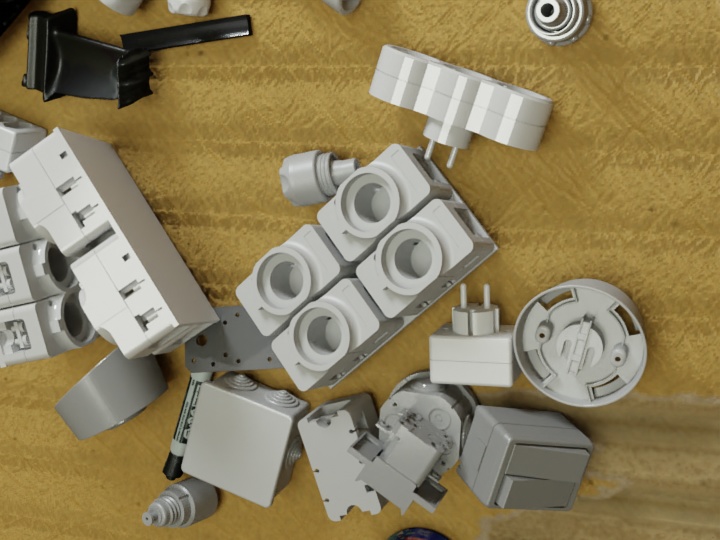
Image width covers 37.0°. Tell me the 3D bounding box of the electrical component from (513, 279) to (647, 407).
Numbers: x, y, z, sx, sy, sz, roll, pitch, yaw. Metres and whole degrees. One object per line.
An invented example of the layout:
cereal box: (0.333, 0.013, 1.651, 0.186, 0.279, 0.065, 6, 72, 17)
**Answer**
electrical component: (0.168, 0.054, 0.813, 0.099, 0.064, 0.099, 4, 102, 19)

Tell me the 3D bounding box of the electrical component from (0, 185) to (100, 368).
electrical component: (-0.286, -0.001, 0.952, 0.062, 0.089, 0.150, -12, 97, 21)

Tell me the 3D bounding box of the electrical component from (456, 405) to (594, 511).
electrical component: (0.134, 0.148, 0.830, 0.096, 0.061, 0.061, 8, 108, -25)

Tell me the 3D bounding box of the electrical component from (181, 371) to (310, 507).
electrical component: (-0.098, 0.144, 0.934, 0.100, 0.048, 0.099, 20, 106, 15)

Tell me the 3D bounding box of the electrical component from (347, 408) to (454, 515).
electrical component: (0.036, 0.146, 0.834, 0.081, 0.042, 0.063, 35, 109, 9)

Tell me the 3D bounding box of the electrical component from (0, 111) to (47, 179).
electrical component: (-0.338, -0.104, 0.973, 0.083, 0.047, 0.075, 23, 107, 14)

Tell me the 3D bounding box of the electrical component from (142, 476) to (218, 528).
electrical component: (-0.162, 0.210, 0.958, 0.040, 0.078, 0.040, 5, 99, 34)

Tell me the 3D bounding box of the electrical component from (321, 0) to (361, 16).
electrical component: (-0.032, -0.232, 0.842, 0.065, 0.044, 0.044, 28, 108, 18)

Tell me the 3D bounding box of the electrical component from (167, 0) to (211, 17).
electrical component: (-0.139, -0.240, 0.881, 0.035, 0.035, 0.061, 9, 102, 18)

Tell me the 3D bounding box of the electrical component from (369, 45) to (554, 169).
electrical component: (0.071, -0.115, 0.821, 0.138, 0.052, 0.073, 22, 107, 14)

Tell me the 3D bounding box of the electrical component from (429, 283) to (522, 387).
electrical component: (0.092, 0.048, 0.848, 0.066, 0.047, 0.076, 1, 101, 20)

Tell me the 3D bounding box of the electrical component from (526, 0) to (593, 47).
electrical component: (0.141, -0.186, 0.777, 0.048, 0.062, 0.048, 4, 102, 19)

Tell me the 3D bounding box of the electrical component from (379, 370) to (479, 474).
electrical component: (0.055, 0.125, 0.874, 0.080, 0.051, 0.080, 4, 102, 19)

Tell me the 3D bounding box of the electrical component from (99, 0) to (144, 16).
electrical component: (-0.197, -0.266, 0.892, 0.079, 0.043, 0.077, 48, 115, 15)

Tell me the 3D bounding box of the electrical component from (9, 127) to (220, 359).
electrical component: (-0.206, -0.019, 0.897, 0.060, 0.105, 0.186, -34, 84, 8)

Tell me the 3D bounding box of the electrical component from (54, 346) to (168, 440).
electrical component: (-0.220, 0.103, 0.945, 0.099, 0.099, 0.064, -26, 97, 22)

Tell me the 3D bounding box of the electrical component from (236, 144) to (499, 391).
electrical component: (0.000, 0.000, 0.851, 0.186, 0.060, 0.105, -41, 73, 21)

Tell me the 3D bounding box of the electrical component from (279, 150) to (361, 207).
electrical component: (-0.030, -0.076, 0.870, 0.062, 0.043, 0.043, -10, 97, 19)

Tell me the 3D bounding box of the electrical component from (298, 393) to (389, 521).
electrical component: (-0.007, 0.154, 0.898, 0.050, 0.056, 0.089, -16, 95, 24)
